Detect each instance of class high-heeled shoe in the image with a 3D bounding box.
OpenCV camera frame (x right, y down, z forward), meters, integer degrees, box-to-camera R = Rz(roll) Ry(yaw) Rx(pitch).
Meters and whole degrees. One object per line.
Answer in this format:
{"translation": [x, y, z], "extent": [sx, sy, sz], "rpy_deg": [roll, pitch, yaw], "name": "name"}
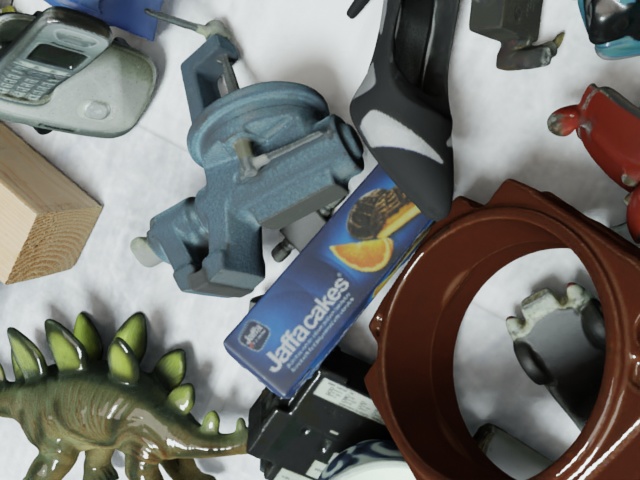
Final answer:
{"translation": [0.086, -0.147, 0.373], "extent": [0.145, 0.086, 0.249], "rpy_deg": [-40, 56, 41], "name": "high-heeled shoe"}

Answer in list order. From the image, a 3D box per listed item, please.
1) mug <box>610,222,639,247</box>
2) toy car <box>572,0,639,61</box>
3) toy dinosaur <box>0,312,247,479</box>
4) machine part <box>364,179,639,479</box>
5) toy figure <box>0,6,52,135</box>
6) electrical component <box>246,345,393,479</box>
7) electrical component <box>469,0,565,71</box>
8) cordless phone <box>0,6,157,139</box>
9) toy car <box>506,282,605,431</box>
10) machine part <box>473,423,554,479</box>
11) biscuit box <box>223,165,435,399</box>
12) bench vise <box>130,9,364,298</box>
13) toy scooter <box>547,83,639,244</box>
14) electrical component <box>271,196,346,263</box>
{"translation": [0.257, 0.025, 0.371], "extent": [0.109, 0.080, 0.107], "rpy_deg": [-29, 80, 3], "name": "mug"}
{"translation": [0.208, -0.202, 0.331], "extent": [0.109, 0.161, 0.103], "rpy_deg": [-17, 51, 12], "name": "toy car"}
{"translation": [-0.259, 0.179, 0.577], "extent": [0.472, 0.105, 0.198], "rpy_deg": [-3, 88, 15], "name": "toy dinosaur"}
{"translation": [0.129, 0.076, 0.361], "extent": [0.201, 0.087, 0.201], "rpy_deg": [-60, 34, 20], "name": "machine part"}
{"translation": [-0.333, -0.178, 0.554], "extent": [0.180, 0.082, 0.089], "rpy_deg": [44, 108, 6], "name": "toy figure"}
{"translation": [0.002, 0.161, 0.473], "extent": [0.115, 0.058, 0.134], "rpy_deg": [30, 107, -13], "name": "electrical component"}
{"translation": [0.147, -0.175, 0.385], "extent": [0.045, 0.078, 0.102], "rpy_deg": [14, 99, 42], "name": "electrical component"}
{"translation": [-0.194, -0.148, 0.451], "extent": [0.184, 0.146, 0.088], "rpy_deg": [-1, 86, 46], "name": "cordless phone"}
{"translation": [0.224, 0.124, 0.410], "extent": [0.073, 0.056, 0.202], "rpy_deg": [-38, 83, 28], "name": "toy car"}
{"translation": [0.192, 0.224, 0.426], "extent": [0.243, 0.079, 0.079], "rpy_deg": [30, 108, 12], "name": "machine part"}
{"translation": [0.017, 0.025, 0.413], "extent": [0.063, 0.059, 0.202], "rpy_deg": [37, 76, 14], "name": "biscuit box"}
{"translation": [-0.080, -0.078, 0.462], "extent": [0.224, 0.128, 0.240], "rpy_deg": [-31, 67, 31], "name": "bench vise"}
{"translation": [0.234, -0.073, 0.344], "extent": [0.184, 0.075, 0.135], "rpy_deg": [-39, 55, -14], "name": "toy scooter"}
{"translation": [-0.001, -0.001, 0.490], "extent": [0.094, 0.021, 0.063], "rpy_deg": [-43, 83, 20], "name": "electrical component"}
